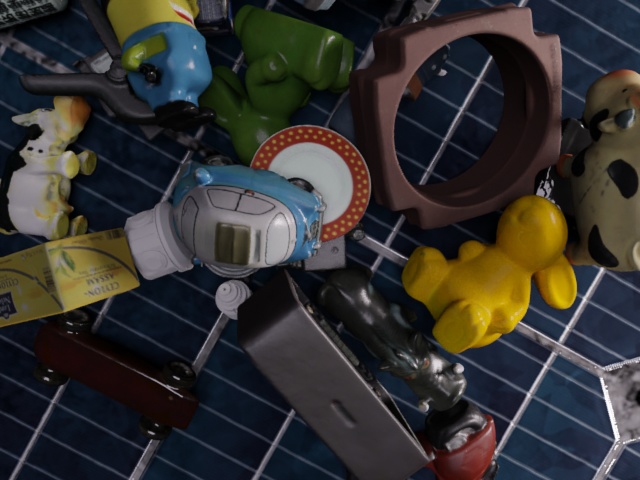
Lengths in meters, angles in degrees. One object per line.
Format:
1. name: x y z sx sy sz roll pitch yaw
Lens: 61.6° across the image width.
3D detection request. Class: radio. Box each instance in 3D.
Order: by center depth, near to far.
1. radio: 0.009 0.144 0.562 0.073 0.131 0.229 -37 107 0

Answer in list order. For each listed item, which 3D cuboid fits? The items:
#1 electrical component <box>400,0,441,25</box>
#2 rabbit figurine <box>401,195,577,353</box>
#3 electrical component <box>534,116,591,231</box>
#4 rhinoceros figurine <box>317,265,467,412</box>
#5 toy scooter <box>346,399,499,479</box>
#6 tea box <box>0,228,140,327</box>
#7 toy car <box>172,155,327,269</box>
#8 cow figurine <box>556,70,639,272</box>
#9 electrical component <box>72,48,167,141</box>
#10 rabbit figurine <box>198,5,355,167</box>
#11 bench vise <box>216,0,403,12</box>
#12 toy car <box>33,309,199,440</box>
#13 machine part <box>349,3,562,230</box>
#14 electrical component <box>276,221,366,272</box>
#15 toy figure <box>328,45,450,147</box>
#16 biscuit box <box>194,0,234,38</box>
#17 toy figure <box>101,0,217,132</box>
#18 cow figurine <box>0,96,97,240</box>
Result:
1. electrical component: 0.117 -0.260 0.594 0.021 0.063 0.094 39 91 -3
2. rabbit figurine: 0.200 0.033 0.568 0.162 0.122 0.173 15 120 -27
3. electrical component: 0.304 -0.078 0.613 0.115 0.058 0.134 22 93 -4
4. rhinoceros figurine: 0.080 0.104 0.592 0.190 0.112 0.073 45 89 5
5. toy scooter: 0.132 0.276 0.621 0.184 0.075 0.135 -28 94 4
6. tea box: -0.286 0.043 0.554 0.170 0.098 0.068 -15 93 30
7. toy car: -0.079 -0.014 0.532 0.162 0.103 0.109 13 117 5
8. cow figurine: 0.292 -0.065 0.522 0.085 0.127 0.194 -7 96 -4
9. electrical component: -0.208 -0.166 0.601 0.075 0.048 0.119 -39 94 1
10. rabbit figurine: -0.058 -0.151 0.575 0.159 0.121 0.170 18 108 1
11. bench vise: 0.000 -0.335 0.548 0.224 0.129 0.240 -6 68 -25
12. toy car: -0.232 0.151 0.616 0.202 0.053 0.089 25 97 2
13. machine part: 0.139 -0.126 0.557 0.201 0.087 0.201 -17 115 -10
14. electrical component: 0.000 -0.001 0.616 0.102 0.045 0.078 2 92 -1
15. toy figure: 0.077 -0.168 0.600 0.154 0.064 0.058 -44 81 2
16. biscuit box: -0.136 -0.330 0.587 0.063 0.059 0.202 -4 94 1
17. toy figure: -0.156 -0.192 0.512 0.089 0.082 0.180 -13 84 -5
18. cow figurine: -0.307 -0.084 0.596 0.098 0.068 0.167 9 92 4
